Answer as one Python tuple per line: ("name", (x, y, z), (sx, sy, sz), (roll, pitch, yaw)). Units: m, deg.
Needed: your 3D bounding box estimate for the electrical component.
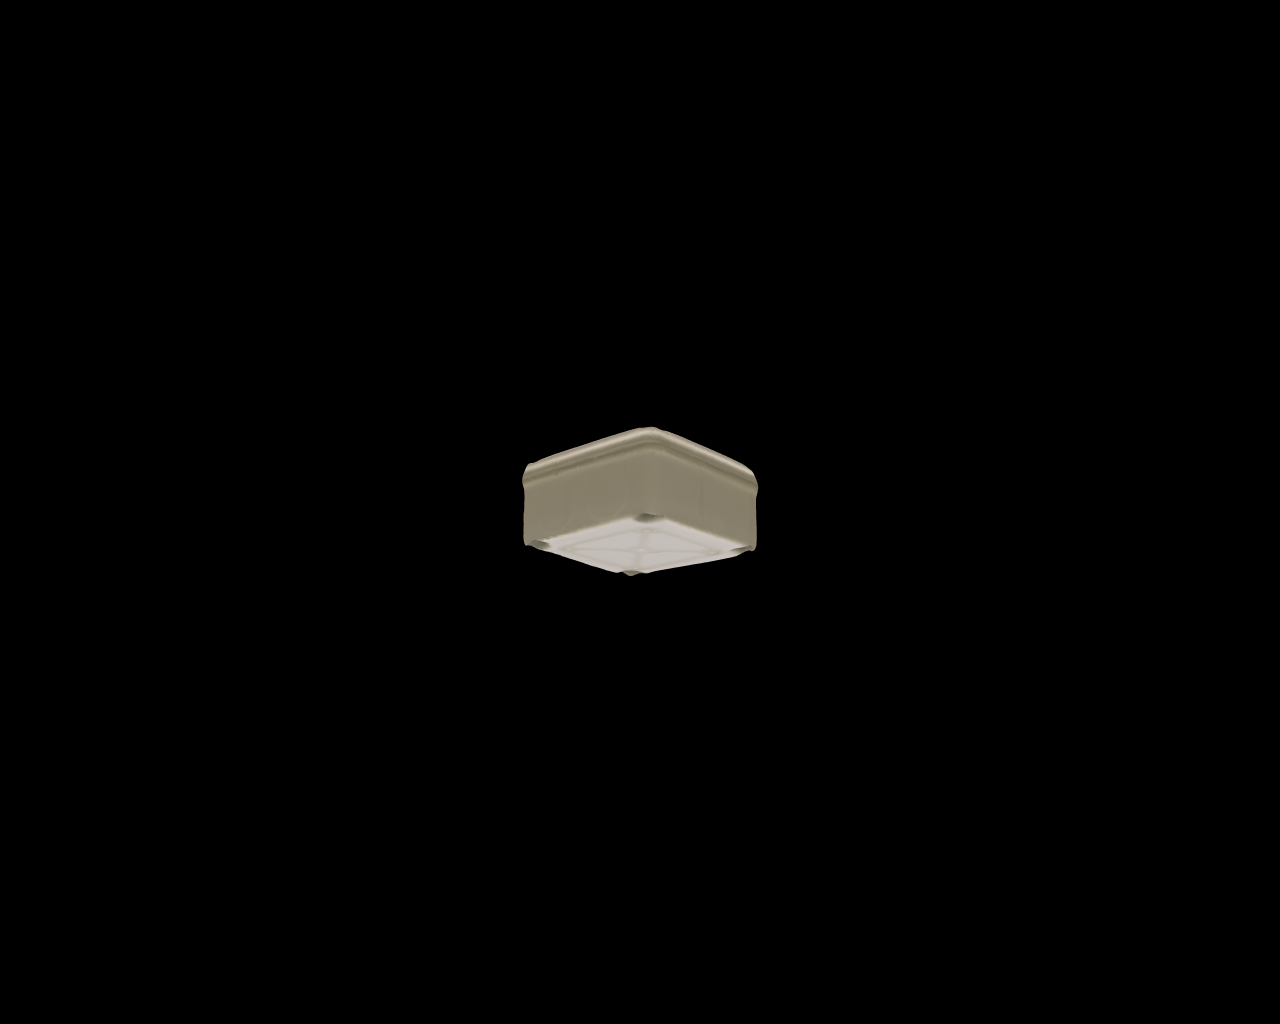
("electrical component", (0.001, -0.003, 0.650), (0.108, 0.056, 0.109), (-14, -22, 38))
